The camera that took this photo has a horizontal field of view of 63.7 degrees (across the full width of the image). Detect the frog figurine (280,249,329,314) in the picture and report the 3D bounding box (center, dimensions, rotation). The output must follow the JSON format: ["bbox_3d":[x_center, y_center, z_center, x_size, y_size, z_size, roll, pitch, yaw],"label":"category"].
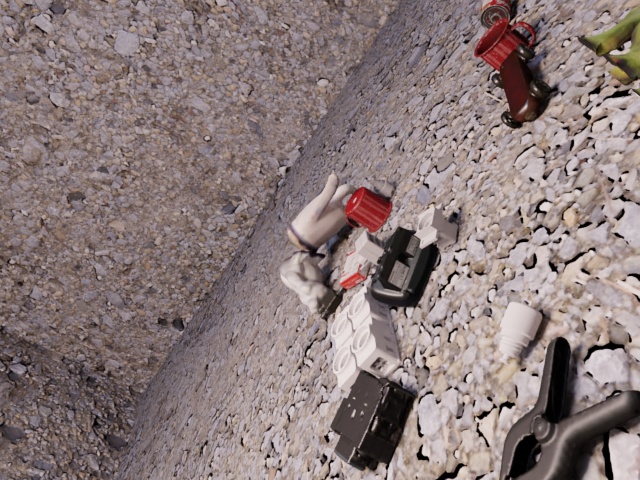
[{"bbox_3d":[-0.036,0.114,1.303,0.122,0.162,0.135,-14,-23,15],"label":"frog figurine"}]

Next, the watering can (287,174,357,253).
[{"bbox_3d":[0.004,-0.067,1.329,0.105,0.224,0.345,46,4,14],"label":"watering can"}]

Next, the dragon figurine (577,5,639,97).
[{"bbox_3d":[0.453,-0.263,0.585,0.121,0.239,0.420,39,26,-21],"label":"dragon figurine"}]
